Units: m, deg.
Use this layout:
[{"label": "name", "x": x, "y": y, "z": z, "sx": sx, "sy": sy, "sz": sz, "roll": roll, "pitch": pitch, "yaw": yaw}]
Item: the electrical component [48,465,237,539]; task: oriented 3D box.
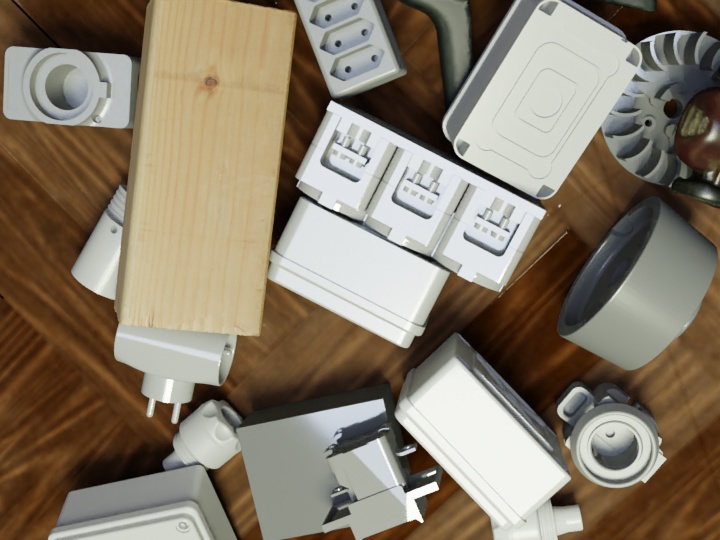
[{"label": "electrical component", "x": -0.147, "y": 0.204, "z": 0.766, "sx": 0.109, "sy": 0.056, "sz": 0.108, "roll": -13, "pitch": 119, "yaw": 9}]

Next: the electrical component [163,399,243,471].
[{"label": "electrical component", "x": -0.115, "y": 0.125, "z": 0.775, "sx": 0.062, "sy": 0.043, "sz": 0.043, "roll": -40, "pitch": 91, "yaw": 12}]

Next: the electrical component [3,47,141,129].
[{"label": "electrical component", "x": -0.197, "y": -0.126, "z": 0.748, "sx": 0.089, "sy": 0.056, "sz": 0.050, "roll": 6, "pitch": 98, "yaw": 7}]

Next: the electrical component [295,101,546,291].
[{"label": "electrical component", "x": 0.040, "y": -0.049, "z": 0.709, "sx": 0.150, "sy": 0.089, "sz": 0.061, "roll": 28, "pitch": 100, "yaw": 3}]

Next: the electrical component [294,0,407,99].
[{"label": "electrical component", "x": -0.004, "y": -0.159, "z": 0.708, "sx": 0.047, "sy": 0.076, "sz": 0.083, "roll": -21, "pitch": 94, "yaw": 13}]

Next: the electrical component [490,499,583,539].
[{"label": "electrical component", "x": 0.123, "y": 0.177, "z": 0.751, "sx": 0.062, "sy": 0.043, "sz": 0.043, "roll": -10, "pitch": 96, "yaw": 7}]

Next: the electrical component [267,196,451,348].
[{"label": "electrical component", "x": 0.000, "y": 0.000, "z": 0.727, "sx": 0.113, "sy": 0.078, "sz": 0.057, "roll": 27, "pitch": 97, "yaw": 4}]

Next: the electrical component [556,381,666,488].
[{"label": "electrical component", "x": 0.171, "y": 0.114, "z": 0.729, "sx": 0.078, "sy": 0.057, "sz": 0.058, "roll": 39, "pitch": 100, "yaw": 1}]

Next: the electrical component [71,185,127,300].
[{"label": "electrical component", "x": -0.166, "y": -0.024, "z": 0.763, "sx": 0.043, "sy": 0.043, "sz": 0.081, "roll": 32, "pitch": 100, "yaw": 3}]

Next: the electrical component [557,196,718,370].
[{"label": "electrical component", "x": 0.184, "y": 0.014, "z": 0.692, "sx": 0.060, "sy": 0.108, "sz": 0.108, "roll": 33, "pitch": 100, "yaw": -4}]

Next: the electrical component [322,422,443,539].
[{"label": "electrical component", "x": 0.010, "y": 0.138, "z": 0.708, "sx": 0.081, "sy": 0.042, "sz": 0.063, "roll": -23, "pitch": 91, "yaw": 9}]

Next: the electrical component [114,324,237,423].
[{"label": "electrical component", "x": -0.135, "y": 0.070, "z": 0.770, "sx": 0.077, "sy": 0.044, "sz": 0.079, "roll": 13, "pitch": 99, "yaw": 5}]

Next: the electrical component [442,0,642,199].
[{"label": "electrical component", "x": 0.111, "y": -0.112, "z": 0.675, "sx": 0.078, "sy": 0.057, "sz": 0.113, "roll": 26, "pitch": 110, "yaw": -14}]

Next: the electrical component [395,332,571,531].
[{"label": "electrical component", "x": 0.081, "y": 0.103, "z": 0.714, "sx": 0.056, "sy": 0.109, "sz": 0.108, "roll": -44, "pitch": 90, "yaw": 8}]
